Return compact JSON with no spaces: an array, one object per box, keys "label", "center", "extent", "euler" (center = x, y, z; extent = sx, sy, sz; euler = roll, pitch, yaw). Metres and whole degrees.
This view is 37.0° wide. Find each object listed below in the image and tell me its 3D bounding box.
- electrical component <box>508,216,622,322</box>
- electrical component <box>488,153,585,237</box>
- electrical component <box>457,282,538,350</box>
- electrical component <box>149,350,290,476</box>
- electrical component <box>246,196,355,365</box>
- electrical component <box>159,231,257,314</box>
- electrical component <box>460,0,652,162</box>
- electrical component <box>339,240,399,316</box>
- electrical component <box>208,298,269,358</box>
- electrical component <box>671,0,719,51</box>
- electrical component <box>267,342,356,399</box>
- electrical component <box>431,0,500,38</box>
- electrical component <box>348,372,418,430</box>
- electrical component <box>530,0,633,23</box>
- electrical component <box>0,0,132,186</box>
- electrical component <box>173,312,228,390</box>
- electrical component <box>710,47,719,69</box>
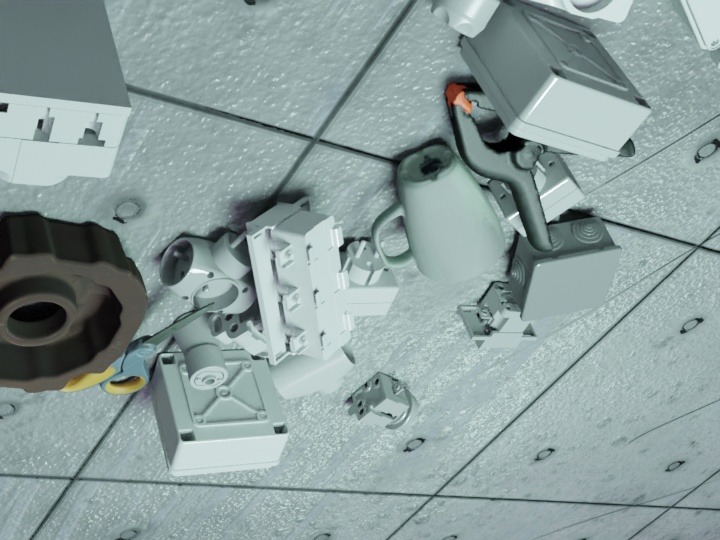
[{"label":"electrical component","center":[0.195,-0.002,1.039],"extent":[0.100,0.048,0.099],"euler":[-10,142,-11]},{"label":"electrical component","center":[0.146,-0.078,0.941],"extent":[0.066,0.047,0.077],"euler":[-34,141,17]},{"label":"electrical component","center":[0.146,0.046,1.099],"extent":[0.081,0.042,0.063],"euler":[2,137,-28]},{"label":"electrical component","center":[-0.134,0.133,1.017],"extent":[0.109,0.108,0.056],"euler":[-1,136,-25]},{"label":"electrical component","center":[-0.048,0.011,0.898],"extent":[0.079,0.063,0.121],"euler":[-39,130,-45]},{"label":"electrical component","center":[-0.114,-0.005,0.908],"extent":[0.079,0.044,0.077],"euler":[-40,139,22]},{"label":"electrical component","center":[0.146,-0.144,0.808],"extent":[0.109,0.108,0.056],"euler":[10,130,-35]},{"label":"electrical component","center":[0.000,0.000,0.966],"extent":[0.066,0.047,0.076],"euler":[-1,139,-25]},{"label":"electrical component","center":[-0.088,0.045,0.973],"extent":[0.078,0.058,0.057],"euler":[-32,139,13]},{"label":"electrical component","center":[0.281,-0.236,0.801],"extent":[0.109,0.056,0.109],"euler":[-32,142,14]},{"label":"electrical component","center":[-0.041,0.100,1.074],"extent":[0.077,0.043,0.079],"euler":[-28,143,9]},{"label":"electrical component","center":[0.081,-0.200,0.762],"extent":[0.043,0.043,0.062],"euler":[15,117,-39]},{"label":"electrical component","center":[0.029,0.145,1.164],"extent":[0.055,0.048,0.066],"euler":[28,122,-36]},{"label":"electrical component","center":[0.109,-0.232,0.694],"extent":[0.186,0.060,0.105],"euler":[5,116,-30]},{"label":"electrical component","center":[-0.197,-0.124,0.632],"extent":[0.089,0.150,0.061],"euler":[3,136,-28]},{"label":"electrical component","center":[-0.143,0.075,0.976],"extent":[0.044,0.065,0.044],"euler":[-13,142,-10]},{"label":"electrical component","center":[0.307,-0.193,0.868],"extent":[0.066,0.055,0.048],"euler":[-20,143,-2]}]
